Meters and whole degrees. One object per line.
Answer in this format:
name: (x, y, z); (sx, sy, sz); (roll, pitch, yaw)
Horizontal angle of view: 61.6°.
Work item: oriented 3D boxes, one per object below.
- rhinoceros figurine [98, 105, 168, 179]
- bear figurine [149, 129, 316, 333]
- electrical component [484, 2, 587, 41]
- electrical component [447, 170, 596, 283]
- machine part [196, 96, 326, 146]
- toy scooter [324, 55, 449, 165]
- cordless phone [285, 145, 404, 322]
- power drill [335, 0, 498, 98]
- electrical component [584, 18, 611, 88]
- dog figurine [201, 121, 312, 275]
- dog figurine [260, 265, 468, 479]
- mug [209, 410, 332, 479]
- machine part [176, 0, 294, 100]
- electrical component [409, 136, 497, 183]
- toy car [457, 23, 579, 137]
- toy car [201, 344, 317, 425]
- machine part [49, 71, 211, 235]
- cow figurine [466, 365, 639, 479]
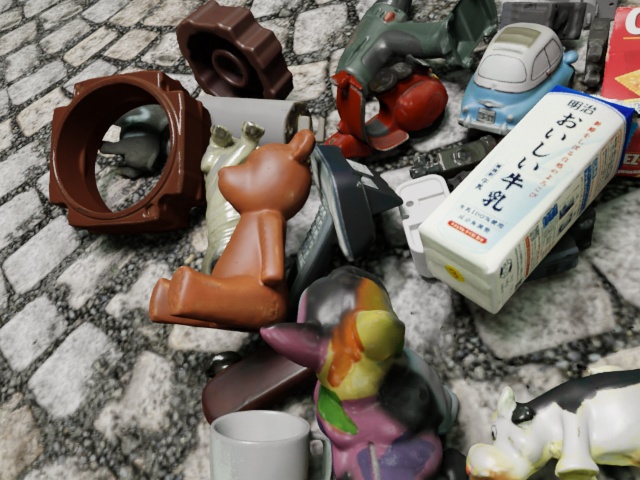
rhinoceros figurine: (-0.273, -0.183, 0.836); (0.112, 0.073, 0.190); (-12, 51, 14)
bear figurine: (-0.074, -0.014, 0.507); (0.120, 0.132, 0.195); (-16, 65, 60)
electrical component: (0.271, -0.284, 0.699); (0.075, 0.047, 0.119); (-12, 28, -26)
electrical component: (0.202, -0.022, 0.539); (0.115, 0.058, 0.134); (-20, 49, 8)
machine part: (-0.099, -0.157, 0.746); (0.244, 0.079, 0.079); (11, 60, 27)
toy scooter: (0.072, -0.163, 0.647); (0.184, 0.135, 0.075); (-33, 48, -6)
cordless phone: (-0.002, -0.002, 0.588); (0.184, 0.089, 0.147); (-61, 19, 16)
power drill: (0.131, -0.296, 0.741); (0.208, 0.085, 0.232); (17, 65, 42)
electrical component: (0.332, -0.230, 0.641); (0.021, 0.063, 0.094); (10, 58, 28)
dog figurine: (-0.110, -0.031, 0.653); (0.172, 0.121, 0.190); (1, 68, 67)
dog figurine: (0.036, 0.128, 0.386); (0.109, 0.219, 0.191); (-10, 51, 18)
mug: (-0.042, 0.203, 0.446); (0.081, 0.109, 0.107); (3, 88, 55)
machine part: (-0.119, -0.252, 0.769); (0.180, 0.179, 0.056); (21, 61, 33)
electrical component: (0.151, -0.086, 0.604); (0.102, 0.078, 0.045); (-18, 70, 11)
toy car: (0.225, -0.193, 0.622); (0.109, 0.102, 0.162); (25, 55, 35)
toy car: (-0.024, 0.119, 0.522); (0.202, 0.053, 0.089); (-32, 49, 1)
machine part: (-0.251, -0.111, 0.709); (0.202, 0.087, 0.201); (-2, 82, 14)
cow figurine: (0.194, 0.141, 0.410); (0.167, 0.068, 0.098); (-7, 47, 12)
